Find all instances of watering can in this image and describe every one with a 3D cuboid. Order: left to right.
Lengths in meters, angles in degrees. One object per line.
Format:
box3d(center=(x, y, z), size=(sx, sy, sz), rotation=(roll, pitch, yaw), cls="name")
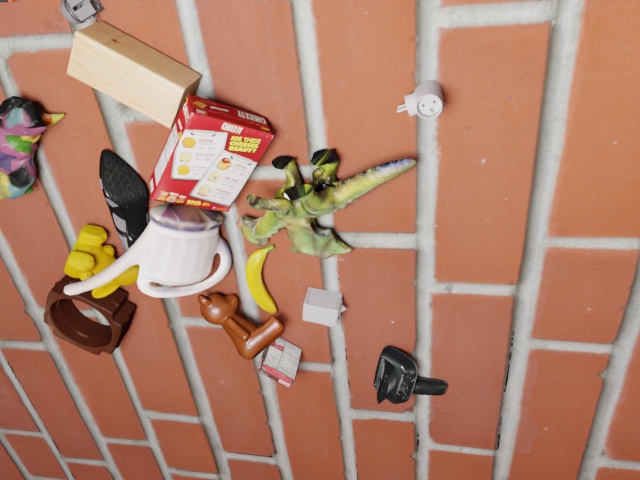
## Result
box3d(center=(-0.337, 0.027, 1.084), size=(0.348, 0.105, 0.221), rotation=(0, 116, -37), cls="watering can")

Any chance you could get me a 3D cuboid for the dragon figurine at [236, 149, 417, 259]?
box3d(center=(0.003, -0.053, 1.053), size=(0.410, 0.125, 0.237), rotation=(-3, 139, 17), cls="dragon figurine")
